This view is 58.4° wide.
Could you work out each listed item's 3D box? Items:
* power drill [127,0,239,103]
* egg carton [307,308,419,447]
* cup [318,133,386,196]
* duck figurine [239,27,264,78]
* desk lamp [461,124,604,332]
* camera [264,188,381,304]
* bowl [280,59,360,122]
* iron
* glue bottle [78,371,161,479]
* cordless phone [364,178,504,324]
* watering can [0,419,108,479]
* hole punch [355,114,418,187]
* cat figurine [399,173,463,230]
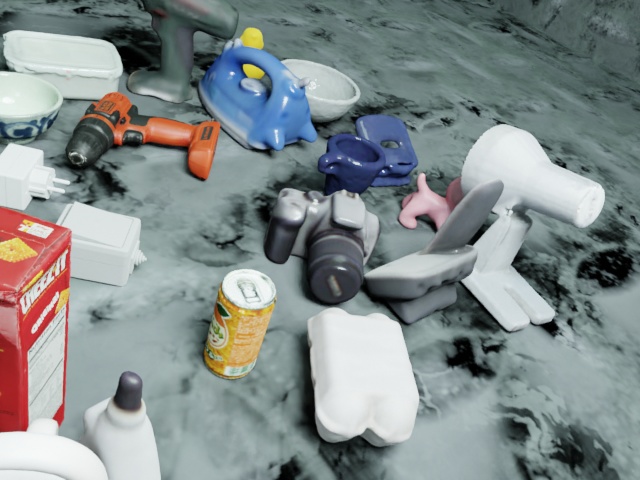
[{"bbox_3d":[-0.256,-0.340,0.931,0.230,0.208,0.075,9,37,-15],"label":"power drill"},{"bbox_3d":[0.040,0.137,0.584,0.107,0.069,0.150,9,38,-16],"label":"egg carton"},{"bbox_3d":[0.034,-0.096,0.858,0.118,0.095,0.091,-19,51,-41],"label":"cup"},{"bbox_3d":[-0.139,-0.375,1.138,0.078,0.086,0.104,6,39,-19],"label":"duck figurine"},{"bbox_3d":[0.272,-0.023,0.781,0.118,0.213,0.202,-8,45,-33],"label":"desk lamp"},{"bbox_3d":[0.007,0.003,0.713,0.143,0.101,0.137,14,37,-9],"label":"camera"},{"bbox_3d":[-0.013,-0.269,1.074,0.167,0.075,0.167,14,37,-10],"label":"bowl"},{"bbox_3d":[-0.113,-0.257,0.952,0.257,0.141,0.119,40,40,24],"label":"iron"},{"bbox_3d":[-0.139,0.146,0.395,0.078,0.173,0.037,39,40,23],"label":"glue bottle"},{"bbox_3d":[0.146,0.002,0.711,0.148,0.185,0.094,-21,53,-43],"label":"cordless phone"},{"bbox_3d":[-0.169,0.178,0.322,0.101,0.194,0.172,-10,46,-35],"label":"watering can"},{"bbox_3d":[0.111,-0.151,0.969,0.109,0.091,0.101,-6,44,-32],"label":"hole punch"},{"bbox_3d":[0.200,-0.064,0.880,0.128,0.118,0.067,18,36,-4],"label":"cat figurine"}]
